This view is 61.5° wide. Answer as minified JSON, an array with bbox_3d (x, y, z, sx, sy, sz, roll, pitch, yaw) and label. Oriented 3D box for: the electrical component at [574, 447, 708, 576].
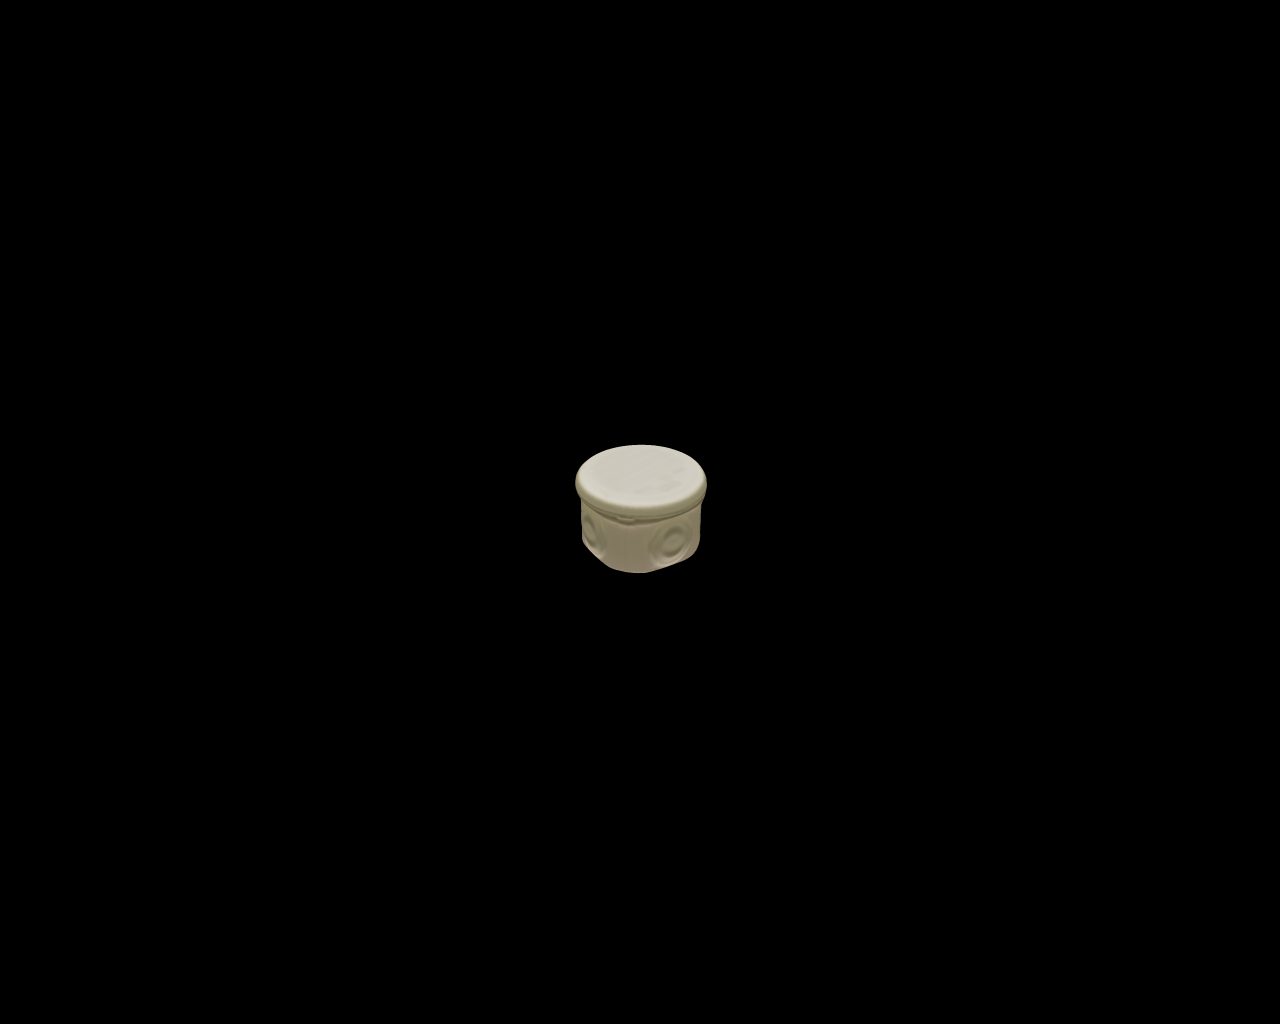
[{"bbox_3d":[0.001,-0.003,0.650,0.080,0.050,0.080,0,31,0],"label":"electrical component"}]
